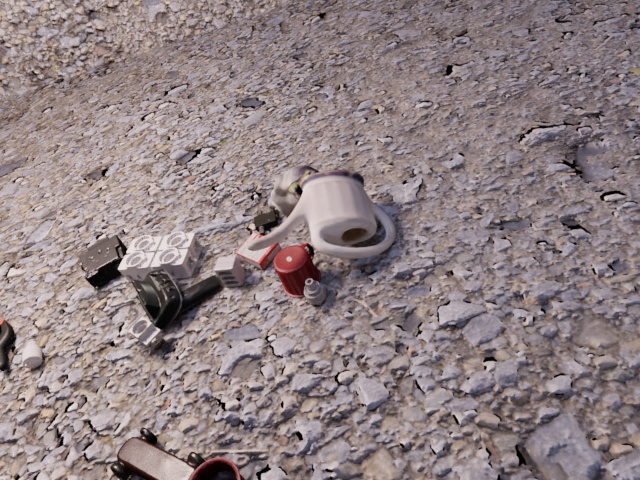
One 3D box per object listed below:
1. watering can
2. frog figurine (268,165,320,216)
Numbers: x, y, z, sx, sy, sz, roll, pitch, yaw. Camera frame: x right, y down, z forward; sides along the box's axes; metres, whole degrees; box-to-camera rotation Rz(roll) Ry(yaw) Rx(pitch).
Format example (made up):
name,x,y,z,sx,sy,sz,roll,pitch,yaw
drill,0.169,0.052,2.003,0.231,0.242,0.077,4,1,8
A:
name,x,y,z,sx,sy,sz,roll,pitch,yaw
watering can,0.003,-0.057,1.142,0.348,0.229,0.101,1,-37,-19
frog figurine,-0.057,-0.122,1.308,0.137,0.123,0.159,8,-7,-31
